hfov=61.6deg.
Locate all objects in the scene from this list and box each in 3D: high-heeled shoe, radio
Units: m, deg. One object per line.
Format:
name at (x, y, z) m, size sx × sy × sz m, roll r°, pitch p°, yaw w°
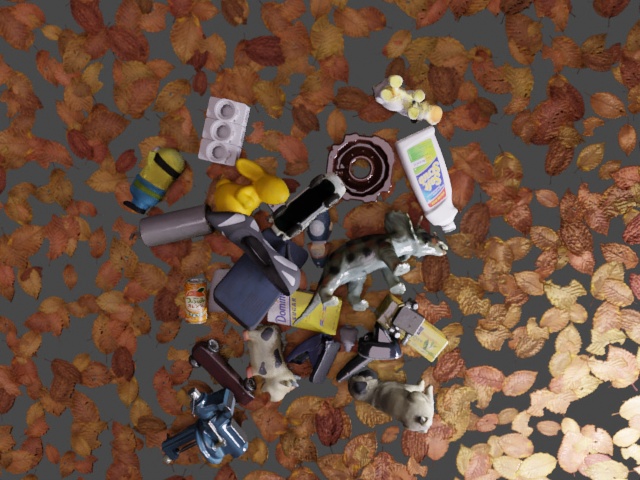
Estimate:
high-heeled shoe at (-0.152, 0.033, 1.201) m, size 0.248 × 0.145 × 0.086 m, roll 22°, pitch 138°, yaw -24°
radio at (-0.144, 0.089, 1.285) m, size 0.131 × 0.073 × 0.229 m, roll 37°, pitch 69°, yaw 1°

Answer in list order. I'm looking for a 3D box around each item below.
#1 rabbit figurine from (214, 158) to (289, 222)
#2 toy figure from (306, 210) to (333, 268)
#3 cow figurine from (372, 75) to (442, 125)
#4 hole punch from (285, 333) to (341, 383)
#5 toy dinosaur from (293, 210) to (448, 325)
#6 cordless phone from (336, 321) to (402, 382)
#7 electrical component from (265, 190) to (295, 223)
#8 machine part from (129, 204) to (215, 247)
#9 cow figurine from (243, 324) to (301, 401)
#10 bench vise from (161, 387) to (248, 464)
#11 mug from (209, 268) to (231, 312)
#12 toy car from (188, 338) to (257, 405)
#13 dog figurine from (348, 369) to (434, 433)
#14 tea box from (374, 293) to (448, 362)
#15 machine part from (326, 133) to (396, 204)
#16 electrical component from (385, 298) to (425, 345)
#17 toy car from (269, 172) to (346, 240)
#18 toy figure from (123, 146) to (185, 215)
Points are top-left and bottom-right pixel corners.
rabbit figurine at (-0.157, -0.111, 1.289) m, size 0.173 × 0.121 × 0.162 m, roll -16°, pitch 75°, yaw 17°
toy figure at (-0.004, -0.004, 1.324) m, size 0.064 × 0.058 × 0.154 m, roll 5°, pitch 99°, yaw 40°
cow figurine at (0.204, -0.322, 1.275) m, size 0.167 × 0.098 × 0.068 m, roll 26°, pitch 91°, yaw -19°
hole punch at (-0.014, 0.279, 1.319) m, size 0.092 × 0.142 × 0.115 m, roll 27°, pitch 82°, yaw 25°
toy dinosaur at (0.098, 0.055, 1.285) m, size 0.405 × 0.192 × 0.131 m, roll -21°, pitch 137°, yaw 12°
cordless phone at (0.105, 0.287, 1.301) m, size 0.184 × 0.146 × 0.089 m, roll -41°, pitch 88°, yaw 5°
electrical component at (-0.105, -0.087, 1.334) m, size 0.094 × 0.021 × 0.063 m, roll -36°, pitch 93°, yaw 5°
machine part at (-0.350, -0.035, 1.321) m, size 0.243 × 0.079 × 0.079 m, roll -13°, pitch 95°, yaw 4°
cow figurine at (-0.121, 0.307, 1.346) m, size 0.127 × 0.085 × 0.194 m, roll -7°, pitch 91°, yaw 5°
bench vise at (-0.302, 0.477, 1.333) m, size 0.241 × 0.129 × 0.223 m, roll -30°, pitch 120°, yaw 9°
mug at (-0.224, 0.122, 1.331) m, size 0.110 × 0.081 × 0.107 m, roll -3°, pitch 87°, yaw 6°
toy car at (-0.245, 0.335, 1.365) m, size 0.202 × 0.053 × 0.089 m, roll 45°, pitch 111°, yaw -3°
dog figurine at (0.166, 0.390, 1.303) m, size 0.191 × 0.172 × 0.121 m, roll 12°, pitch 85°, yaw -7°
tea box at (0.220, 0.211, 1.315) m, size 0.169 × 0.098 × 0.068 m, roll 36°, pitch 96°, yaw -3°
machine part at (0.098, -0.173, 1.303) m, size 0.179 × 0.056 × 0.179 m, roll 0°, pitch 96°, yaw 3°
electrical component at (0.197, 0.186, 1.242) m, size 0.078 × 0.045 × 0.102 m, roll 38°, pitch 96°, yaw 0°
toy car at (-0.031, -0.080, 1.269) m, size 0.202 × 0.056 × 0.073 m, roll -39°, pitch 84°, yaw 8°
toy figure at (-0.402, -0.144, 1.311) m, size 0.089 × 0.082 × 0.180 m, roll 30°, pitch 91°, yaw -15°
